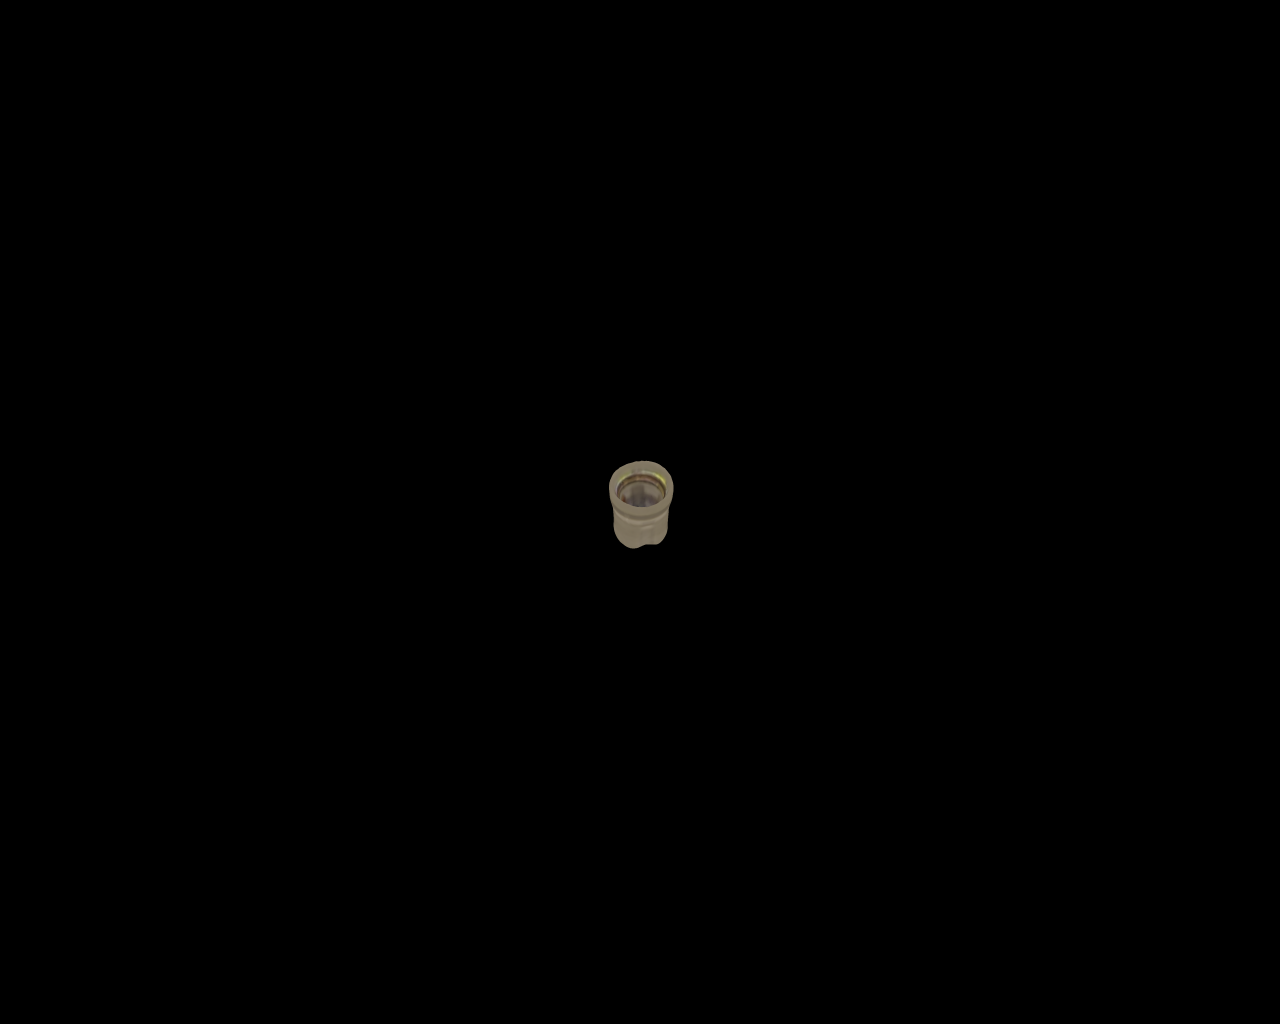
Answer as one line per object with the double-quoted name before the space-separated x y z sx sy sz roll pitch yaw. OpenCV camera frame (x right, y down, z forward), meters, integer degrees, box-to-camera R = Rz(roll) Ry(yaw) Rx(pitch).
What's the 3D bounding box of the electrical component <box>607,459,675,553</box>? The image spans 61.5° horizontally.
"electrical component" 0.001 -0.003 0.650 0.040 0.040 0.046 0 -40 0
